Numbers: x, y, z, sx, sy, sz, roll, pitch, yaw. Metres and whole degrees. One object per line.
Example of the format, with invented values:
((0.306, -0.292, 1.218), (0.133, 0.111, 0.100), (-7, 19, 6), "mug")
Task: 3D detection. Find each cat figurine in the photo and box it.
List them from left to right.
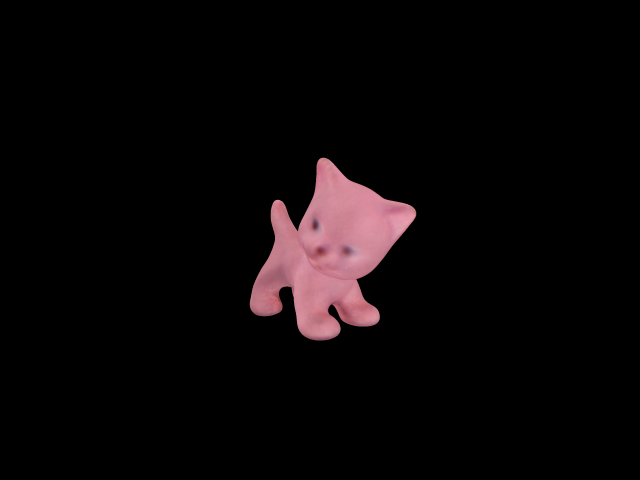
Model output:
((0.004, 0.001, 0.400), (0.067, 0.118, 0.127), (-8, 13, -39), "cat figurine")
